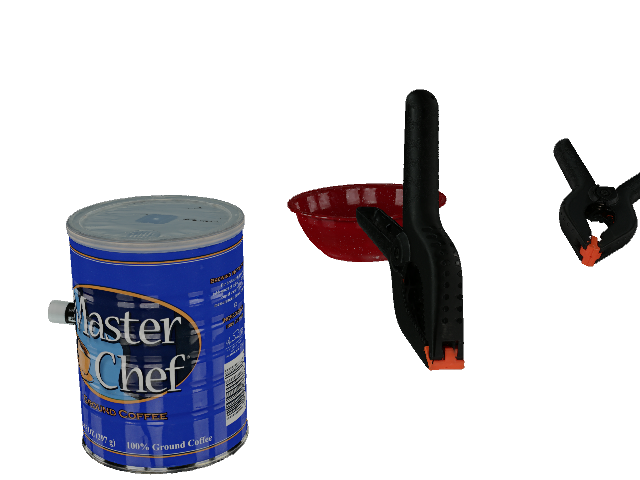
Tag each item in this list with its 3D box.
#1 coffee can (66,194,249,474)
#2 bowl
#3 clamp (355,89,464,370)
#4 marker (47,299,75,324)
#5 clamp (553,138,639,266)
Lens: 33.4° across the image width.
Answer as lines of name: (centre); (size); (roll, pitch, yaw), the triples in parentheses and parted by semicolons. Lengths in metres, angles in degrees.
coffee can: (-0.095, 0.052, 0.638); (0.103, 0.140, 0.103); (0, 16, 0)
bowl: (0.048, -0.016, 1.084); (0.162, 0.055, 0.162); (-3, 14, 1)
clamp: (0.076, 0.000, 0.823); (0.036, 0.210, 0.165); (0, -41, -16)
marker: (-0.162, 0.063, 0.864); (0.121, 0.020, 0.020); (5, 1, 13)
clamp: (0.285, -0.045, 1.119); (0.120, 0.039, 0.171); (17, 45, 21)
